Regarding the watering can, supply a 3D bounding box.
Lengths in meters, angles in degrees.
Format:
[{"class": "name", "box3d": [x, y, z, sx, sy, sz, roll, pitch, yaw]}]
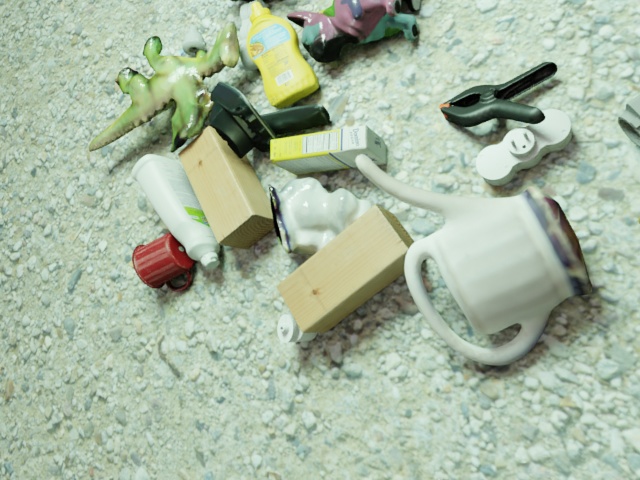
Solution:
[{"class": "watering can", "box3d": [0.207, 0.001, 0.679, 0.223, 0.105, 0.346, -28, 96, 14]}]

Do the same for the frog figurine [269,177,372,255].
[{"class": "frog figurine", "box3d": [0.003, -0.043, 0.857, 0.160, 0.120, 0.140, -12, 62, -11]}]

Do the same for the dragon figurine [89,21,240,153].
[{"class": "dragon figurine", "box3d": [-0.300, -0.264, 1.003, 0.407, 0.121, 0.247, -46, 48, 11]}]
